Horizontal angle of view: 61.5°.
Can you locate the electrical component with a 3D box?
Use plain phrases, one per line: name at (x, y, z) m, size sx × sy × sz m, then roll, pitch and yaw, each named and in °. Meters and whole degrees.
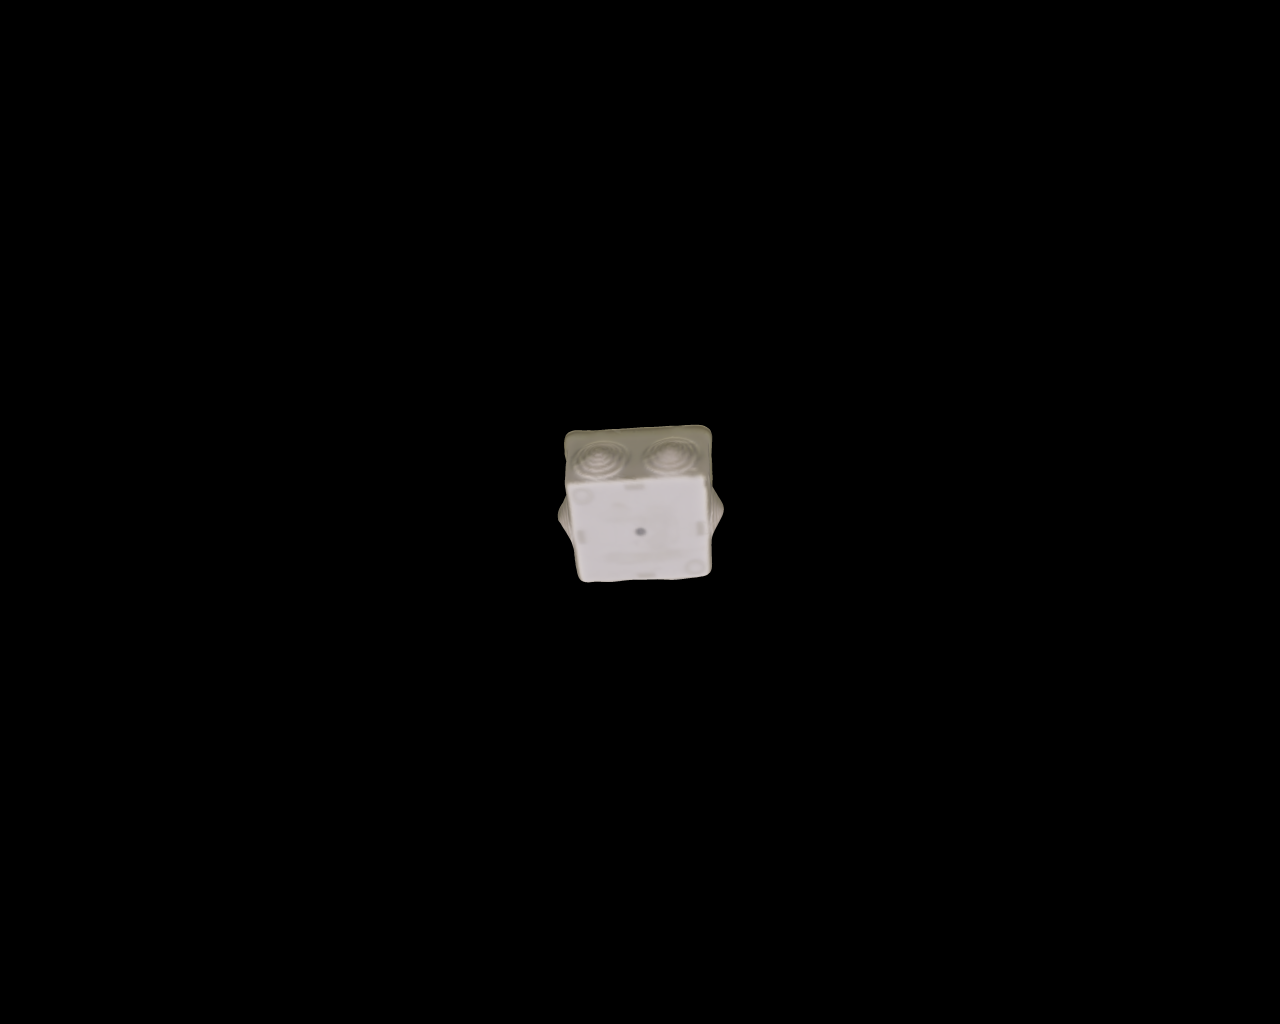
electrical component at (0.001, -0.003, 0.650) m, size 0.100 × 0.099 × 0.048 m, roll -2°, pitch 40°, yaw 2°
